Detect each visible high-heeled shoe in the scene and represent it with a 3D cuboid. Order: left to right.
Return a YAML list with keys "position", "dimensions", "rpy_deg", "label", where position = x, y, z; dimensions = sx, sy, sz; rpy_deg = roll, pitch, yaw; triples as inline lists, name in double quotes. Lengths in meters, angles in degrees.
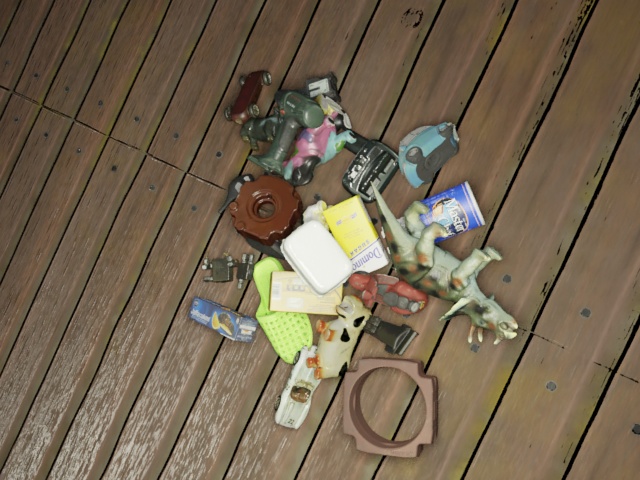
- position: [-0.150, -0.064, 1.403]
  dimensions: [0.249, 0.086, 0.145]
  rpy_deg: [38, 65, 6]
  label: "high-heeled shoe"

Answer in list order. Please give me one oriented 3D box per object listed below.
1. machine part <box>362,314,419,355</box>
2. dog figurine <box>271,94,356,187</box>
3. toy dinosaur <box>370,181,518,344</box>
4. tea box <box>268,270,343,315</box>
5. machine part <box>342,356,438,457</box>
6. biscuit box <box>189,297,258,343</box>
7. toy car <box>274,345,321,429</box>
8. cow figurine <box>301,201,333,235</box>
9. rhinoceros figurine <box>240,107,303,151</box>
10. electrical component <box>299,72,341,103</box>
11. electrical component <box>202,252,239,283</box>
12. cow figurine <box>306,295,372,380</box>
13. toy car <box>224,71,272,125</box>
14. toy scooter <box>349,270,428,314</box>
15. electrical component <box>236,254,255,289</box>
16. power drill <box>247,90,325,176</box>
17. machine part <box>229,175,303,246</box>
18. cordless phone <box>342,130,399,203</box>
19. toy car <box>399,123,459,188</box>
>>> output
- position: [0.154, 0.208, 1.188]
  dimensions: [0.084, 0.138, 0.039]
  rpy_deg: [-49, 33, 11]
  label: "machine part"
- position: [-0.028, -0.234, 1.346]
  dimensions: [0.219, 0.108, 0.192]
  rpy_deg: [-40, 42, 26]
  label: "dog figurine"
- position: [0.235, 0.054, 1.125]
  dimensions: [0.405, 0.131, 0.192]
  rpy_deg: [34, 110, 7]
  label: "toy dinosaur"
- position: [-0.035, 0.125, 1.268]
  dimensions: [0.170, 0.068, 0.098]
  rpy_deg: [6, 82, -9]
  label: "tea box"
- position: [0.156, 0.361, 1.180]
  dimensions: [0.202, 0.087, 0.201]
  rpy_deg: [-1, 81, 20]
  label: "machine part"
- position: [-0.248, 0.199, 1.355]
  dimensions: [0.203, 0.062, 0.059]
  rpy_deg: [13, 85, 41]
  label: "biscuit box"
- position: [-0.045, 0.343, 1.264]
  dimensions: [0.073, 0.056, 0.201]
  rpy_deg: [23, 90, -18]
  label: "toy car"
- position: [-0.004, -0.003, 1.315]
  dimensions: [0.098, 0.068, 0.167]
  rpy_deg: [-19, 70, 34]
  label: "cow figurine"
- position: [-0.119, -0.295, 1.418]
  dimensions: [0.191, 0.073, 0.112]
  rpy_deg: [-2, 70, 23]
  label: "rhinoceros figurine"
- position: [-0.010, -0.379, 1.396]
  dimensions: [0.119, 0.047, 0.075]
  rpy_deg: [-18, 74, 19]
  label: "electrical component"
- position: [-0.265, 0.073, 1.422]
  dimensions: [0.102, 0.045, 0.078]
  rpy_deg: [0, 79, 22]
  label: "electrical component"
- position: [0.054, 0.217, 1.212]
  dimensions: [0.086, 0.127, 0.194]
  rpy_deg: [32, 110, 56]
  label: "cow figurine"
- position: [-0.189, -0.383, 1.442]
  dimensions: [0.089, 0.053, 0.202]
  rpy_deg: [-6, 48, 24]
  label: "toy car"
- position: [0.148, 0.120, 1.181]
  dimensions: [0.184, 0.135, 0.075]
  rpy_deg: [18, 101, 8]
  label: "toy scooter"
- position: [-0.192, 0.082, 1.387]
  dimensions: [0.063, 0.021, 0.094]
  rpy_deg: [1, 80, 56]
  label: "electrical component"
- position: [-0.090, -0.263, 1.296]
  dimensions: [0.207, 0.086, 0.232]
  rpy_deg: [-56, 36, -3]
  label: "power drill"
- position: [-0.132, -0.075, 1.321]
  dimensions: [0.179, 0.056, 0.179]
  rpy_deg: [-3, 69, 7]
  label: "machine part"
- position: [0.092, -0.190, 1.317]
  dimensions: [0.184, 0.088, 0.146]
  rpy_deg: [38, 97, 34]
  label: "cordless phone"
- position: [0.237, -0.210, 1.240]
  dimensions: [0.161, 0.109, 0.103]
  rpy_deg: [-45, 50, 0]
  label: "toy car"
